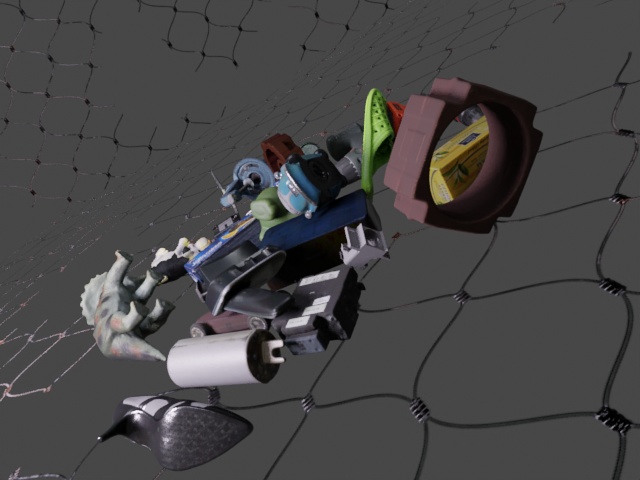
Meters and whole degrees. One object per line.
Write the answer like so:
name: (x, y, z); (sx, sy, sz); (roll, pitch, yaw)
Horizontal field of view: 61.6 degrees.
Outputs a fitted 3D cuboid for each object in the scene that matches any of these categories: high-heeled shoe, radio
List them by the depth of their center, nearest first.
high-heeled shoe: (-0.191, 0.254, 0.758); (0.249, 0.086, 0.145); (-5, 0, 14)
radio: (-0.002, -0.003, 0.986); (0.230, 0.073, 0.131); (-22, 25, 16)

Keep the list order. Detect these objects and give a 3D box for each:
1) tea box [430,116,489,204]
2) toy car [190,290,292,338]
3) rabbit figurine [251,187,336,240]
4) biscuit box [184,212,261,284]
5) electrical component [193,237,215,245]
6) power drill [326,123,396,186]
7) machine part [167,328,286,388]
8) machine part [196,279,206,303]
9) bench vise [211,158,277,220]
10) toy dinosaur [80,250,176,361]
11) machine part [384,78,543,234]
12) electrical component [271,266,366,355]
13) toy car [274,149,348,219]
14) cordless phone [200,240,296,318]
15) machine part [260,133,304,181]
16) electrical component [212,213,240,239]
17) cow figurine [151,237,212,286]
tea box: (0.257, -0.128, 0.892); (0.169, 0.098, 0.068); (-38, 25, -12)
toy car: (-0.128, 0.132, 0.896); (0.202, 0.053, 0.089); (-14, 12, 33)
rabbit figurine: (-0.031, -0.057, 1.110); (0.170, 0.121, 0.159); (2, 30, 22)
biscuit box: (-0.195, 0.020, 1.171); (0.203, 0.062, 0.059); (-41, 25, -22)
electrical component: (-0.297, 0.019, 1.337); (0.094, 0.021, 0.063); (-30, 24, 4)
power drill: (0.076, -0.202, 1.259); (0.232, 0.085, 0.207); (-30, 21, -1)
machine part: (-0.146, 0.179, 0.803); (0.243, 0.079, 0.079); (-14, 30, 33)
machine part: (-0.188, 0.080, 1.082); (0.139, 0.039, 0.084); (-25, 31, 11)
bench vise: (-0.203, -0.142, 1.416); (0.224, 0.128, 0.241); (-18, 21, 25)
toy dinosaur: (-0.396, 0.162, 1.079); (0.192, 0.131, 0.405); (-54, 32, 13)
machine part: (0.203, -0.117, 0.769); (0.201, 0.200, 0.087); (8, 17, -28)
electrical component: (-0.004, 0.108, 0.796); (0.115, 0.058, 0.134); (-16, 29, 34)
toy car: (-0.027, -0.100, 0.995); (0.103, 0.109, 0.161); (-38, 0, 32)
cordless phone: (-0.086, 0.066, 0.842); (0.184, 0.088, 0.146); (6, 30, 45)
machine part: (-0.068, -0.168, 1.254); (0.056, 0.179, 0.179); (-35, 25, -12)
electrical component: (-0.210, -0.013, 1.269); (0.075, 0.047, 0.119); (-32, 23, 0)
cow figurine: (-0.324, 0.050, 1.253); (0.167, 0.068, 0.098); (-21, 32, 29)
